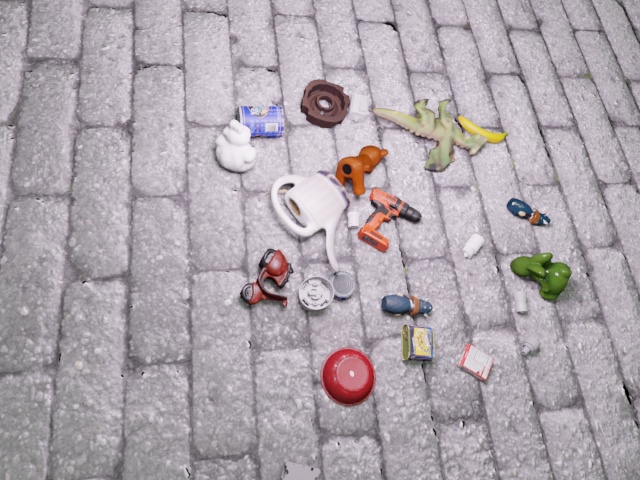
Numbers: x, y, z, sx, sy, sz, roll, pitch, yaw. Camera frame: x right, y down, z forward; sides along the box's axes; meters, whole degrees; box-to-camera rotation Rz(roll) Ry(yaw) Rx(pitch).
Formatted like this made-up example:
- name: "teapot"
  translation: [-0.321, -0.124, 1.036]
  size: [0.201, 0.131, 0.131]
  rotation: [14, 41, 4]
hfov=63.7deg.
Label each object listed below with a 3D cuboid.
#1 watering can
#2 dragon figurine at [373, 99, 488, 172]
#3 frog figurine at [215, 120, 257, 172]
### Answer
- name: "watering can"
  translation: [0.005, -0.080, 1.586]
  size: [0.227, 0.102, 0.350]
  rotation: [-36, 77, -23]
- name: "dragon figurine"
  translation: [0.390, -0.357, 1.799]
  size: [0.411, 0.120, 0.245]
  rotation: [-6, 76, -13]
- name: "frog figurine"
  translation: [-0.256, -0.286, 1.591]
  size: [0.138, 0.157, 0.124]
  rotation: [37, 67, 4]
